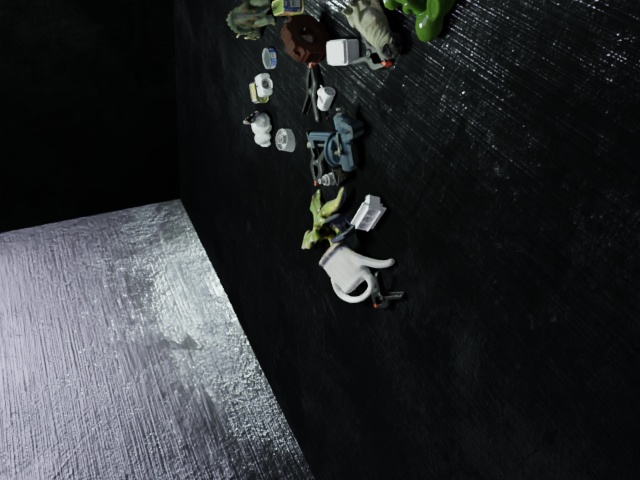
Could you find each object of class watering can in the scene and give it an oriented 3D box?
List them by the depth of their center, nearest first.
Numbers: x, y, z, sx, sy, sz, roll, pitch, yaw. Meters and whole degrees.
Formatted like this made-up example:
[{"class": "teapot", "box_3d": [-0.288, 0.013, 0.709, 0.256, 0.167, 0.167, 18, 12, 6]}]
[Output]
[{"class": "watering can", "box_3d": [0.120, 0.092, 1.826, 0.226, 0.105, 0.340, 48, 140, 10]}]

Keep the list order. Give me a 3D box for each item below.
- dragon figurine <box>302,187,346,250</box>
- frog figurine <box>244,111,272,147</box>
[{"class": "dragon figurine", "box_3d": [0.006, -0.101, 2.002, 0.248, 0.122, 0.401, 63, 143, 44]}, {"class": "frog figurine", "box_3d": [-0.265, -0.510, 2.376, 0.157, 0.124, 0.137, 47, 156, -26]}]
